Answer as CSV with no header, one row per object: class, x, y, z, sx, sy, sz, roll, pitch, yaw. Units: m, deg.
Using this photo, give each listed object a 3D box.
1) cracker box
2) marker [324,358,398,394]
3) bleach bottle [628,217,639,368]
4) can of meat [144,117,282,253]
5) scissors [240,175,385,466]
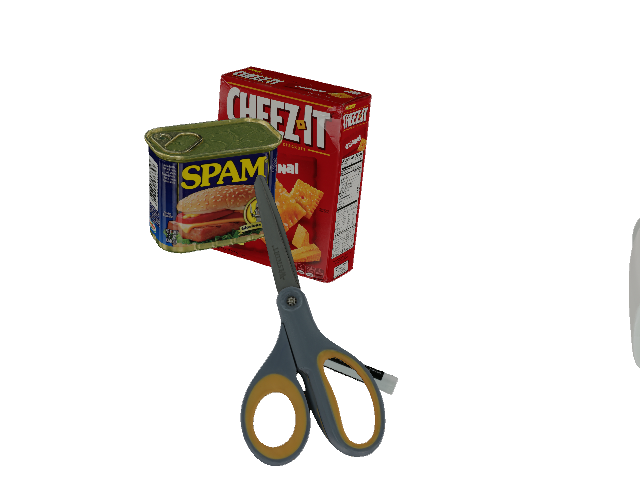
cracker box,-0.038,-0.075,1.215,0.164,0.214,0.072,17,25,26
marker,0.021,0.127,1.099,0.121,0.020,0.020,22,2,6
bleach bottle,0.275,0.022,0.766,0.103,0.068,0.250,6,20,15
can of meat,-0.083,-0.043,0.827,0.102,0.084,0.057,-10,31,-24
scissors,-0.031,0.055,0.676,0.096,0.202,0.016,-28,-24,-9
